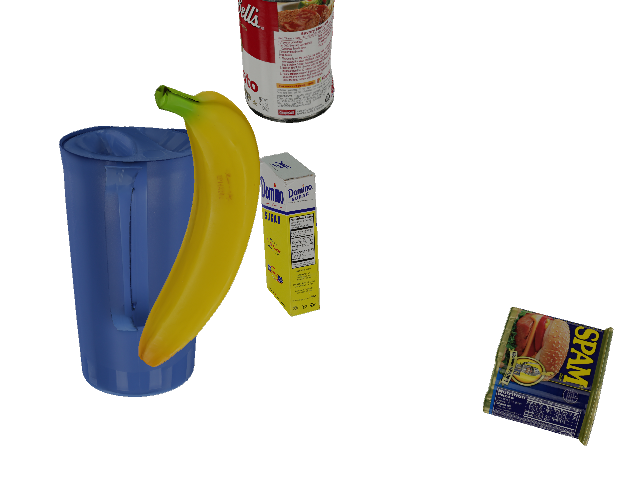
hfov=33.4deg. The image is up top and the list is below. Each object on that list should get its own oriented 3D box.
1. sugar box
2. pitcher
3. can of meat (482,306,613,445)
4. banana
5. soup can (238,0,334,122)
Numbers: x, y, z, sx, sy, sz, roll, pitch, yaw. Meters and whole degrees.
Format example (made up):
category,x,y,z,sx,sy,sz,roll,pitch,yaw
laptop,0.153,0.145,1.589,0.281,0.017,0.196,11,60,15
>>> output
category,x,y,z,sx,sy,sz,roll,pitch,yaw
sugar box,-0.038,-0.008,1.282,0.048,0.176,0.093,-13,25,-19
pitcher,-0.172,0.022,0.987,0.145,0.243,0.148,19,25,39
can of meat,0.183,0.105,0.856,0.084,0.057,0.102,14,40,14
banana,-0.069,-0.010,0.608,0.069,0.198,0.037,-11,42,-24
soup can,-0.023,-0.143,0.753,0.068,0.102,0.068,-1,42,0
